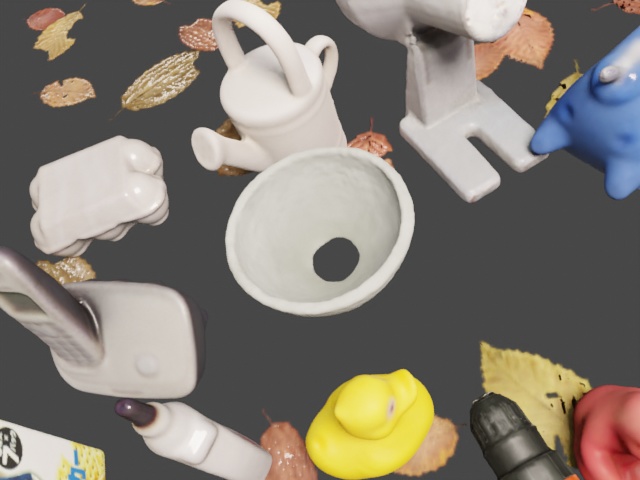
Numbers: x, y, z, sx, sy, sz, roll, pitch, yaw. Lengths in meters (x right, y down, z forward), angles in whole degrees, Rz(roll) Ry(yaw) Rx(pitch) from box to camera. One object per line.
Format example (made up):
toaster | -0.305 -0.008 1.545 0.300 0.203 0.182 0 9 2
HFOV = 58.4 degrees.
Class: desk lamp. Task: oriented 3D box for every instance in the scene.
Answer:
desk lamp | 0.111 -0.177 0.507 0.118 0.214 0.202 -33 58 -4

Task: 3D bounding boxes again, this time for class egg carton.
egg carton | -0.237 -0.047 0.615 0.150 0.069 0.107 -22 58 3

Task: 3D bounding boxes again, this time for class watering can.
watering can | -0.045 -0.132 0.537 0.100 0.194 0.173 9 64 20

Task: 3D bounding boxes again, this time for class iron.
iron | 0.303 -0.161 0.488 0.258 0.142 0.118 -43 59 -10

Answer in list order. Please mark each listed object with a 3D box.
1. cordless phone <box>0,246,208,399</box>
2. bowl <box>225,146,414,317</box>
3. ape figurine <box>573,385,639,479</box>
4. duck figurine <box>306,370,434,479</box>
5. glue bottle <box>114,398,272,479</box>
cordless phone | -0.185 0.063 0.470 0.147 0.185 0.094 -3 60 14
bowl | 0.005 0.002 0.517 0.167 0.075 0.167 -7 60 12
ape figurine | 0.207 0.127 0.379 0.077 0.092 0.076 -19 58 5
duck figurine | 0.033 0.132 0.429 0.104 0.086 0.077 -29 57 -2
glue bottle | -0.094 0.140 0.408 0.078 0.173 0.037 15 66 23
